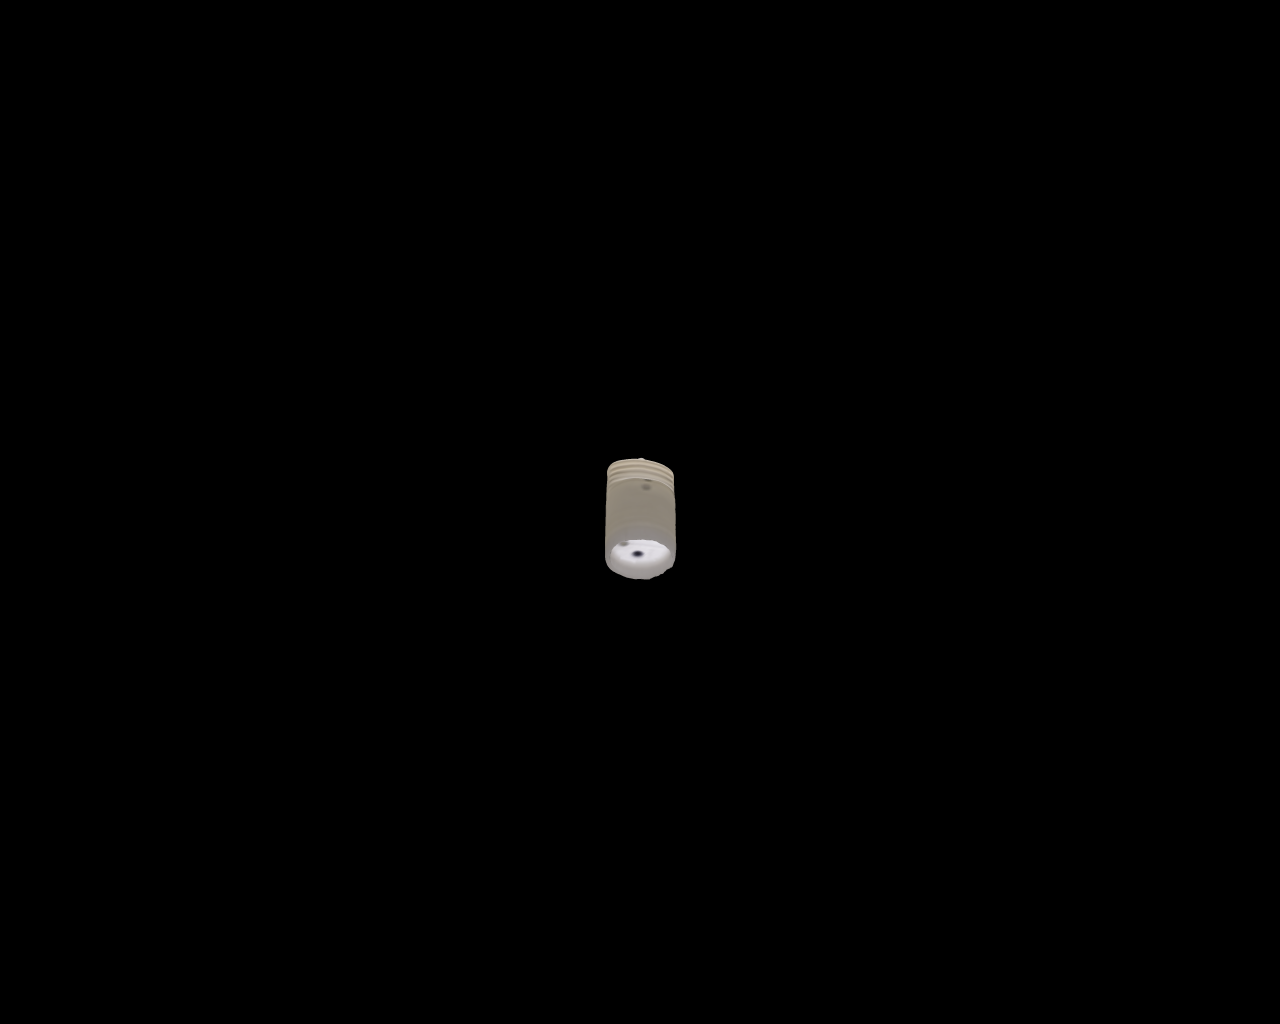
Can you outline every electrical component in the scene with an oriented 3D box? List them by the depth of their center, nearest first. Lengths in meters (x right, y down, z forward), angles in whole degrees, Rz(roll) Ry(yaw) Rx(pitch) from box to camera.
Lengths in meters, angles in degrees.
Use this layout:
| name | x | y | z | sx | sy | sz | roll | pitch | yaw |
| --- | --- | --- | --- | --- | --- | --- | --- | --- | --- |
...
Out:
| name | x | y | z | sx | sy | sz | roll | pitch | yaw |
| --- | --- | --- | --- | --- | --- | --- | --- | --- | --- |
| electrical component | 0.001 | -0.003 | 0.650 | 0.043 | 0.081 | 0.043 | 0 | -39 | 0 |
